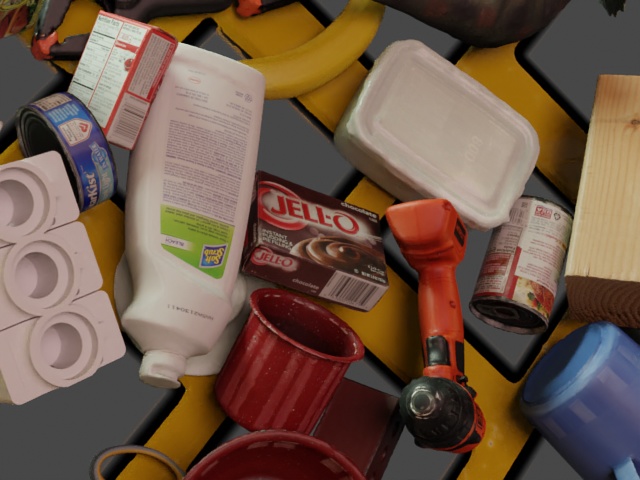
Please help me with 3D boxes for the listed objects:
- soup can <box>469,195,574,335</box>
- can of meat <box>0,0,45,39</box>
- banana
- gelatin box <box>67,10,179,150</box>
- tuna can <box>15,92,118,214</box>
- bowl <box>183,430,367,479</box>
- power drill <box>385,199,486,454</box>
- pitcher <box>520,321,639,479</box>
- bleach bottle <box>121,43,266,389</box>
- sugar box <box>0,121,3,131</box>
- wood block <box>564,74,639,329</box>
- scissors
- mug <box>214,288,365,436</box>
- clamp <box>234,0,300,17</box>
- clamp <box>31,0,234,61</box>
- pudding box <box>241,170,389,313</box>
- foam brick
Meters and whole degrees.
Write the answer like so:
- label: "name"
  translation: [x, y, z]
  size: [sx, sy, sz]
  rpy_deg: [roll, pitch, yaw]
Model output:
- label: "soup can"
  translation: [0.174, 0.021, 0.914]
  size: [0.068, 0.069, 0.102]
  rpy_deg: [27, 68, -17]
- label: "can of meat"
  translation: [-0.245, -0.173, 0.752]
  size: [0.083, 0.102, 0.057]
  rpy_deg: [-28, 89, -29]
- label: "banana"
  translation: [-0.007, -0.162, 0.893]
  size: [0.197, 0.037, 0.069]
  rpy_deg: [-28, 91, -27]
- label: "gelatin box"
  translation: [-0.148, -0.118, 0.781]
  size: [0.030, 0.073, 0.089]
  rpy_deg: [21, 93, -45]
- label: "tuna can"
  translation: [-0.181, -0.062, 0.763]
  size: [0.033, 0.086, 0.086]
  rpy_deg: [-30, 91, -29]
- label: "bowl"
  translation: [-0.037, 0.214, 0.754]
  size: [0.162, 0.055, 0.162]
  rpy_deg: [2, 83, -15]
- label: "power drill"
  translation: [0.087, 0.068, 0.818]
  size: [0.057, 0.184, 0.187]
  rpy_deg: [-6, 73, 12]
- label: "pitcher"
  translation: [0.284, 0.189, 0.886]
  size: [0.243, 0.149, 0.145]
  rpy_deg: [43, 76, -6]
- label: "bleach bottle"
  translation: [-0.104, -0.018, 0.780]
  size: [0.102, 0.068, 0.251]
  rpy_deg: [15, 65, -18]
- label: "sugar box"
  translation: [-0.299, -0.026, 0.724]
  size: [0.093, 0.048, 0.176]
  rpy_deg: [31, 64, -17]
- label: "wood block"
  translation: [0.275, -0.035, 0.930]
  size: [0.091, 0.090, 0.206]
  rpy_deg: [6, 62, 20]
- label: "scissors"
  translation: [-0.080, 0.212, 0.783]
  size: [0.201, 0.016, 0.096]
  rpy_deg: [25, 70, -17]
- label: "mug"
  translation: [-0.023, 0.092, 0.794]
  size: [0.093, 0.117, 0.081]
  rpy_deg: [31, 107, 11]
- label: "clamp"
  translation: [-0.009, -0.270, 0.918]
  size: [0.164, 0.036, 0.210]
  rpy_deg: [27, 67, -18]
- label: "clamp"
  translation: [-0.160, -0.203, 0.831]
  size: [0.171, 0.039, 0.120]
  rpy_deg: [-34, 94, -27]
- label: "pudding box"
  translation: [-0.005, 0.001, 0.832]
  size: [0.113, 0.039, 0.090]
  rpy_deg: [21, 37, -20]
- label: "foam brick"
  translation: [0.026, 0.154, 0.813]
  size: [0.051, 0.053, 0.078]
  rpy_deg: [20, 67, 19]
